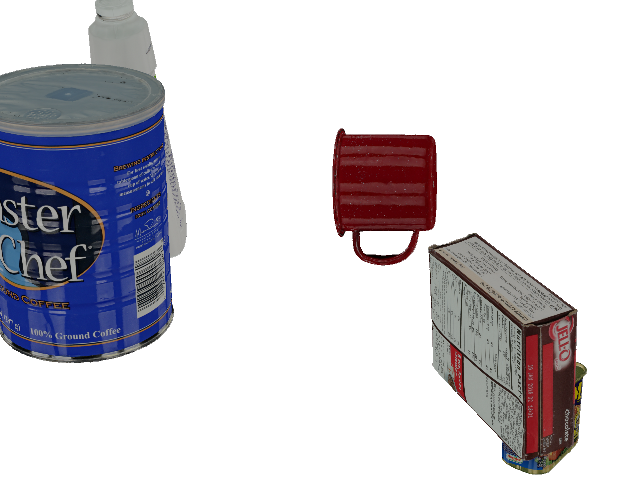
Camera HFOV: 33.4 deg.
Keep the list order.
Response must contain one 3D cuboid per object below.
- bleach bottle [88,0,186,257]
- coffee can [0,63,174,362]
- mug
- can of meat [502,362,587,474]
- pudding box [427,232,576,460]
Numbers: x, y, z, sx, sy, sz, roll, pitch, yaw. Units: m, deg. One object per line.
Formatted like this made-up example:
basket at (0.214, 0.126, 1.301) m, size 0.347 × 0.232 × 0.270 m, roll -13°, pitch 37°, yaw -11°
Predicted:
bleach bottle at (-0.166, -0.107, 0.951) m, size 0.068 × 0.251 × 0.102 m, roll -7°, pitch 36°, yaw -6°
coffee can at (-0.136, -0.017, 0.601) m, size 0.103 × 0.140 × 0.103 m, roll 1°, pitch 26°, yaw -1°
mug at (0.056, -0.037, 0.906) m, size 0.081 × 0.117 × 0.093 m, roll 1°, pitch -9°, yaw 9°
can of meat at (0.222, 0.174, 1.065) m, size 0.058 × 0.084 × 0.101 m, roll 13°, pitch 22°, yaw 35°
pudding box at (0.104, 0.059, 0.621) m, size 0.039 × 0.090 × 0.114 m, roll -14°, pitch 28°, yaw -20°
